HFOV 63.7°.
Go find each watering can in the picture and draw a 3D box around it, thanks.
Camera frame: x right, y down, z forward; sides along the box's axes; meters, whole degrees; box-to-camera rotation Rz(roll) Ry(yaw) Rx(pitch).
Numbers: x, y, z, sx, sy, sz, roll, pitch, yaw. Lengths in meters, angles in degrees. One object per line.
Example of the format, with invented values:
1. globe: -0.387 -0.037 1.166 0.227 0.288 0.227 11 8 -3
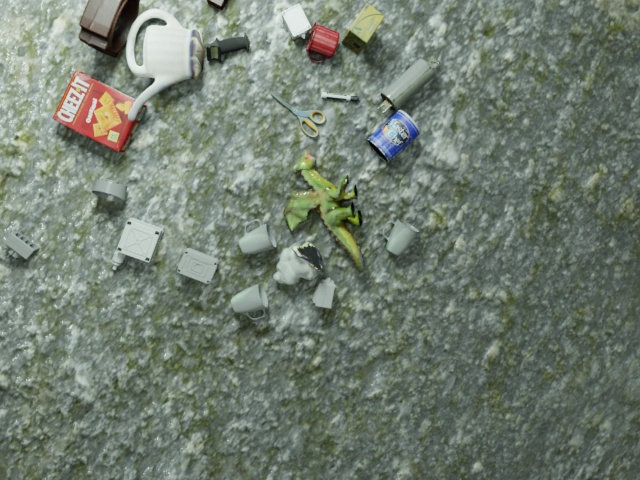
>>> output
1. watering can: -0.459 -0.514 1.526 0.224 0.103 0.349 2 85 -6

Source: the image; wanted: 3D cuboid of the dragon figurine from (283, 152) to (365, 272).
1. dragon figurine: 0.005 -0.084 1.660 0.242 0.123 0.408 -6 96 12

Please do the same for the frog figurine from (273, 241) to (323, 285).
1. frog figurine: -0.072 0.085 1.670 0.136 0.126 0.156 29 130 -17
